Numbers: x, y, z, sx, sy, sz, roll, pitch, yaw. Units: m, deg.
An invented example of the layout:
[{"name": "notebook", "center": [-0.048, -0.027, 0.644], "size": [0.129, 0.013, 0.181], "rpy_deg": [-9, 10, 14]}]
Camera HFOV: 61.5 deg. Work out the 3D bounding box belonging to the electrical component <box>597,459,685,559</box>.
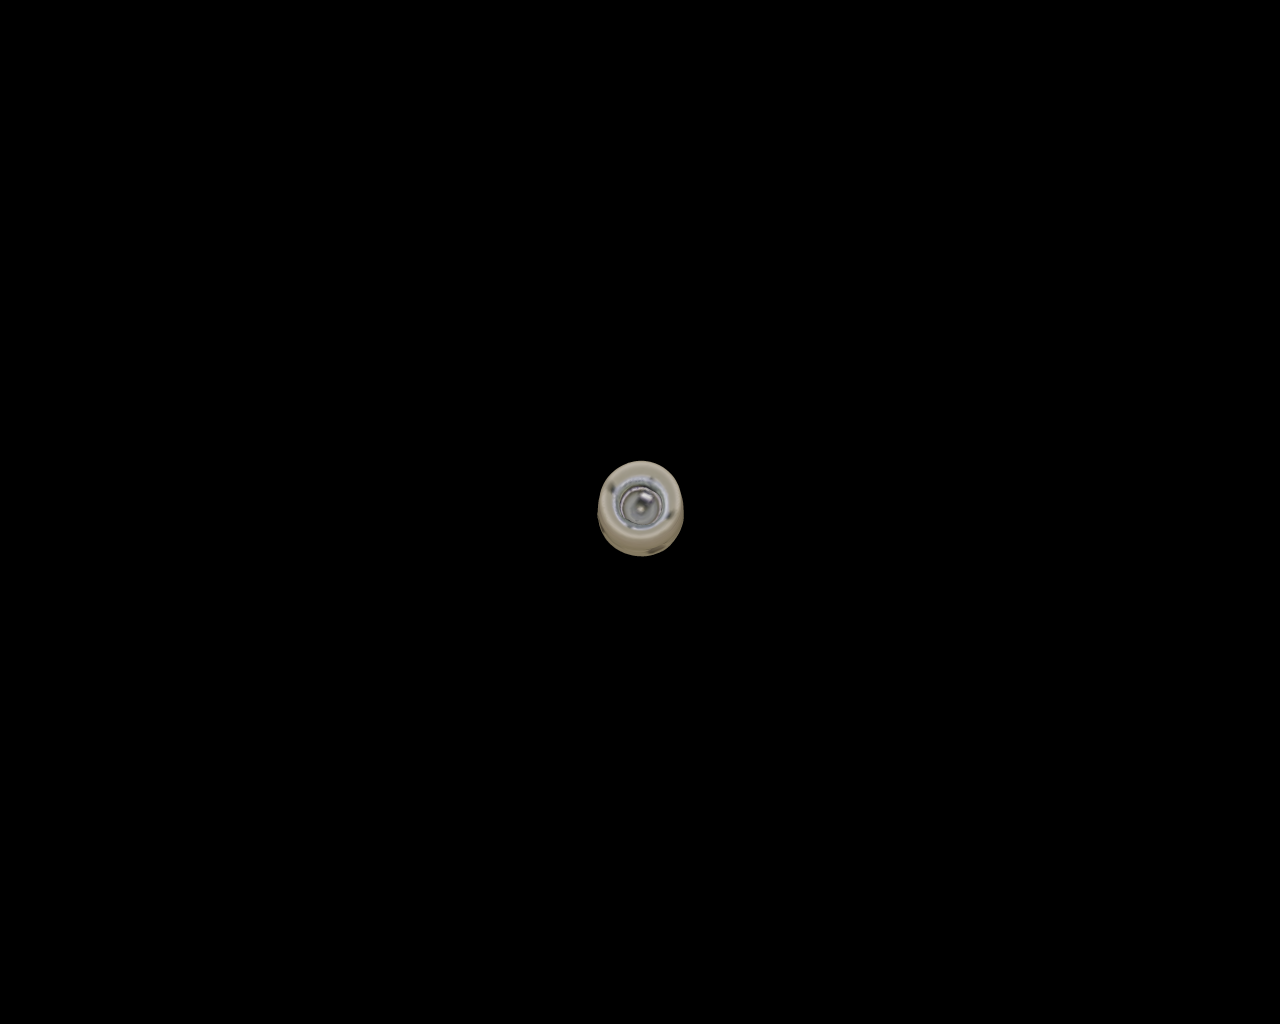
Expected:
[{"name": "electrical component", "center": [0.001, -0.003, 0.650], "size": [0.055, 0.055, 0.047], "rpy_deg": [0, -12, 0]}]
